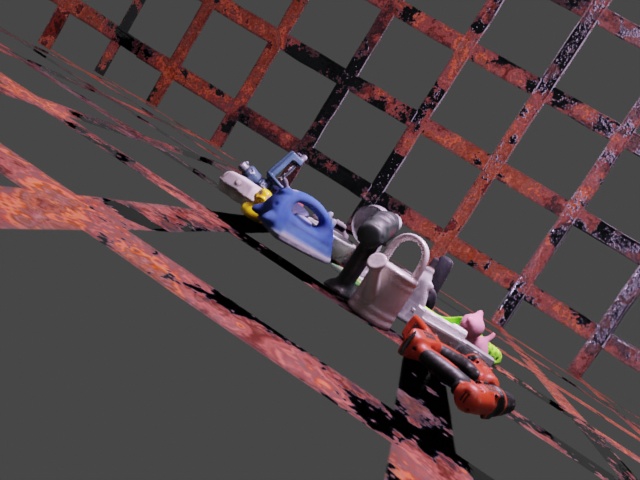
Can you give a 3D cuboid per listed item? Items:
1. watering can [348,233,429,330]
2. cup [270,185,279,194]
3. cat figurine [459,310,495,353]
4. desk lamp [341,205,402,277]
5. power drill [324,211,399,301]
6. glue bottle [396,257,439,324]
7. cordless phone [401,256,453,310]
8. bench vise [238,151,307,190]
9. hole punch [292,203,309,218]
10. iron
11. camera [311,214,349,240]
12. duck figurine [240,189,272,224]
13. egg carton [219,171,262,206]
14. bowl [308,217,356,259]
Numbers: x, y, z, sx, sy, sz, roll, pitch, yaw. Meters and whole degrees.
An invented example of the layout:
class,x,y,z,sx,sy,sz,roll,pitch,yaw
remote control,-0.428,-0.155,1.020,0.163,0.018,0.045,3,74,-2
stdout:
class,x,y,z,sx,sy,sz,roll,pitch,yaw
watering can,0.145,0.074,1.149,0.100,0.194,0.173,33,6,15
cup,-0.128,-0.103,1.696,0.091,0.095,0.118,33,6,9
cat figurine,0.399,0.241,1.474,0.128,0.117,0.067,30,6,-24
desk lamp,0.156,0.005,1.699,0.117,0.213,0.204,35,6,25
power drill,0.098,0.026,1.240,0.075,0.208,0.230,33,6,9
glue bottle,0.236,0.117,1.377,0.078,0.173,0.037,33,6,10
cordless phone,0.318,0.115,1.765,0.147,0.185,0.094,35,6,29
bench vise,-0.145,-0.202,1.817,0.208,0.219,0.121,27,7,-40
hole punch,-0.099,-0.070,1.587,0.108,0.091,0.101,36,7,34
iron,-0.039,-0.048,1.468,0.259,0.141,0.118,28,7,-32
camera,0.030,-0.021,1.808,0.143,0.101,0.136,31,6,-9
duck figurine,-0.158,-0.096,1.516,0.077,0.086,0.104,32,6,-3
egg carton,-0.219,-0.140,1.649,0.150,0.069,0.107,35,6,24
bowl,0.015,0.006,1.636,0.167,0.074,0.167,32,6,-3
